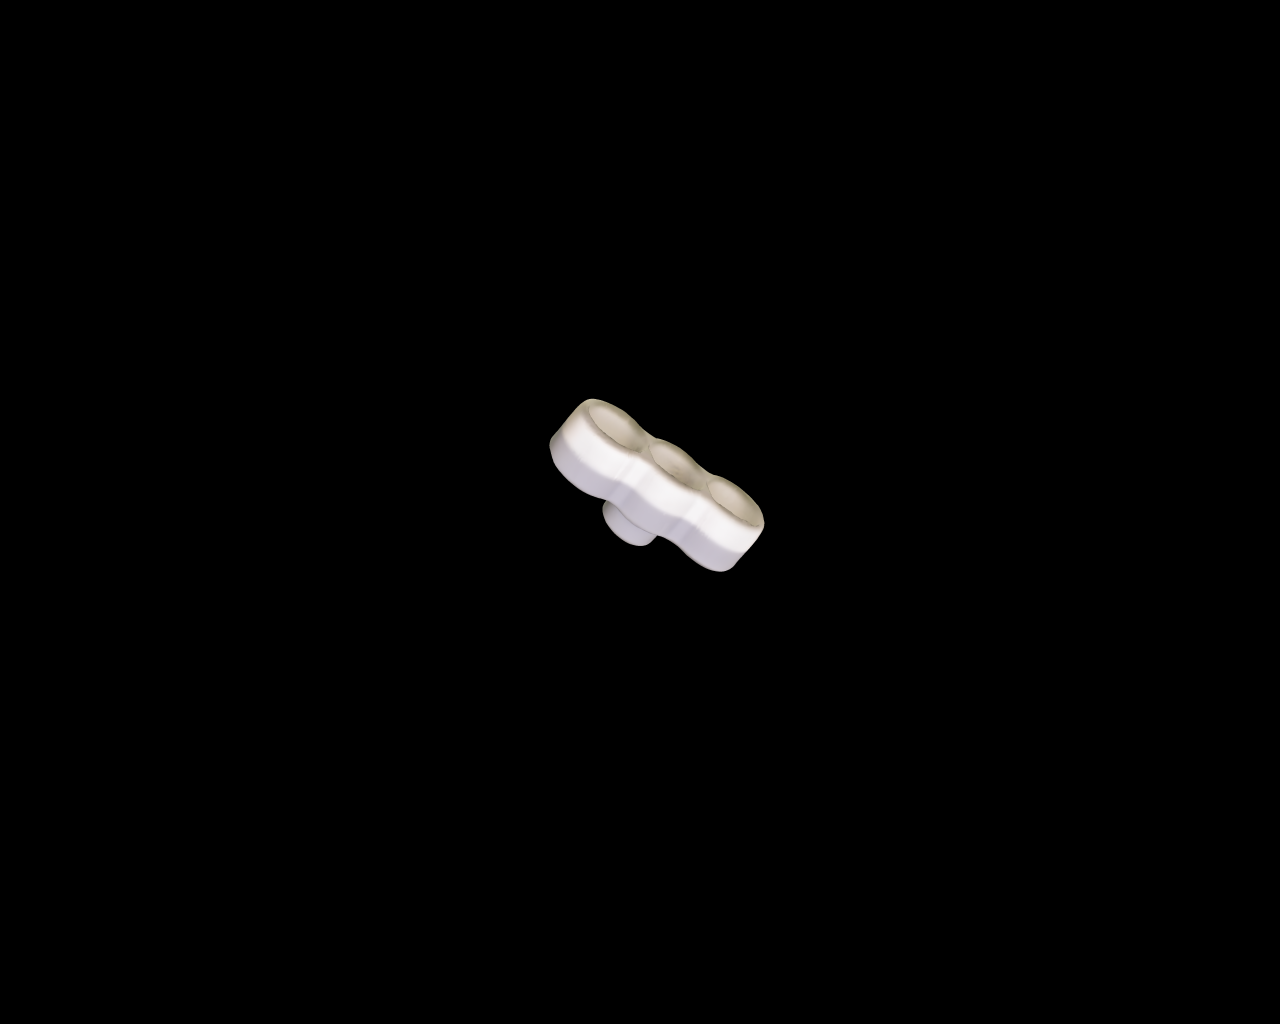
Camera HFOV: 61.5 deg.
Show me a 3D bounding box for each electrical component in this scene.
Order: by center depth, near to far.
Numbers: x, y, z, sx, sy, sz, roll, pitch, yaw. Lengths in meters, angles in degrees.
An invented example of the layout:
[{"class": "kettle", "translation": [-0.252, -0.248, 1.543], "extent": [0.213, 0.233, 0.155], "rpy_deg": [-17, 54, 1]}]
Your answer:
[{"class": "electrical component", "translation": [0.001, -0.003, 0.650], "extent": [0.138, 0.073, 0.052], "rpy_deg": [32, 26, -18]}]
